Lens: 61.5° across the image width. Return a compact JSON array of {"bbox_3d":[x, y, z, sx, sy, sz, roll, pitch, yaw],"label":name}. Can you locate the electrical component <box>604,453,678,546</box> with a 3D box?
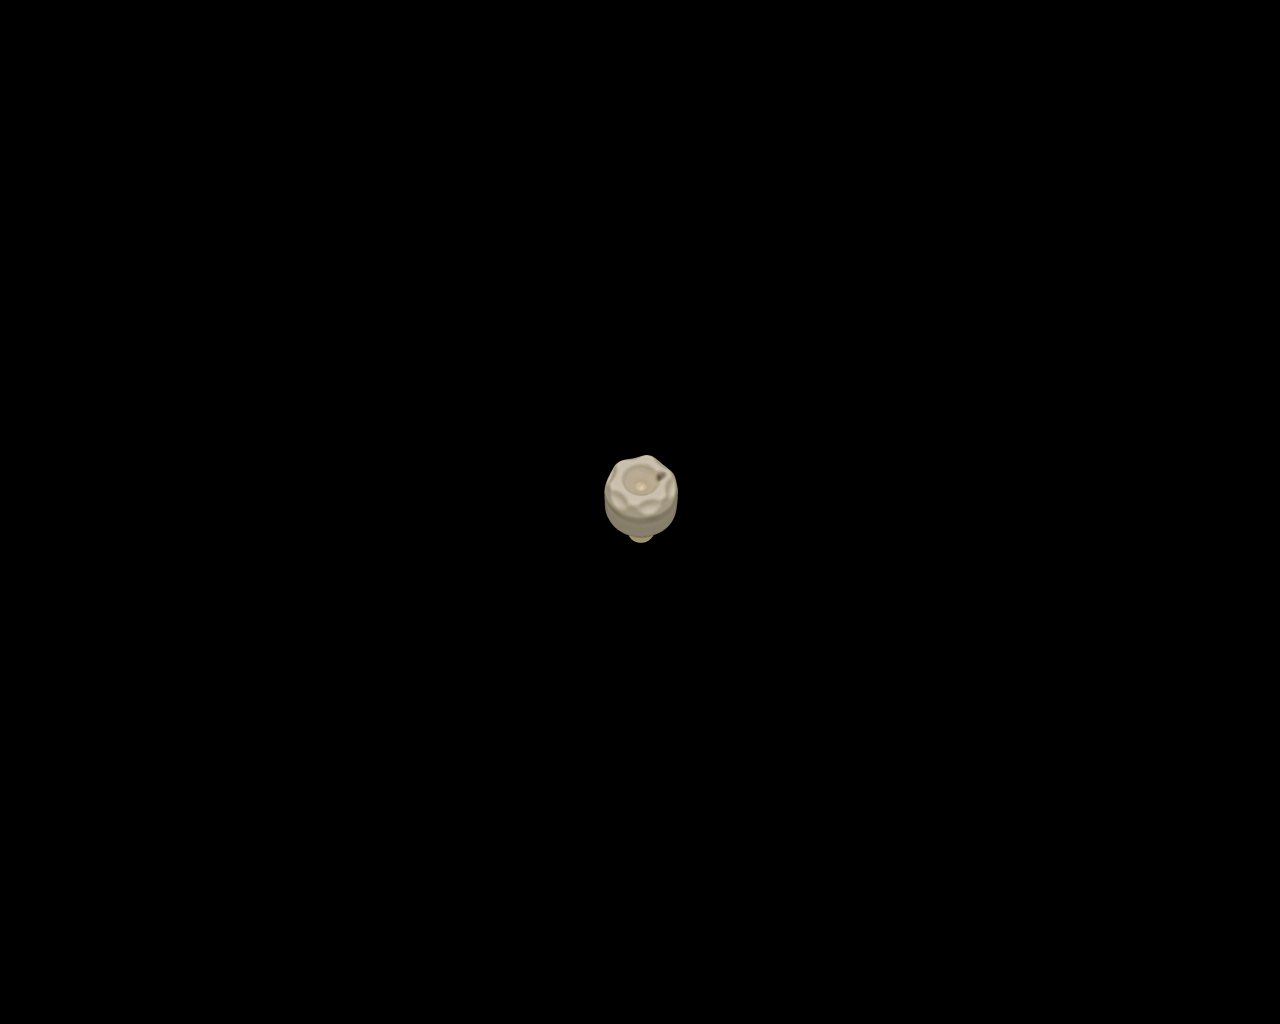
[{"bbox_3d":[0.001,-0.003,0.650,0.043,0.043,0.062,0,-34,0],"label":"electrical component"}]
